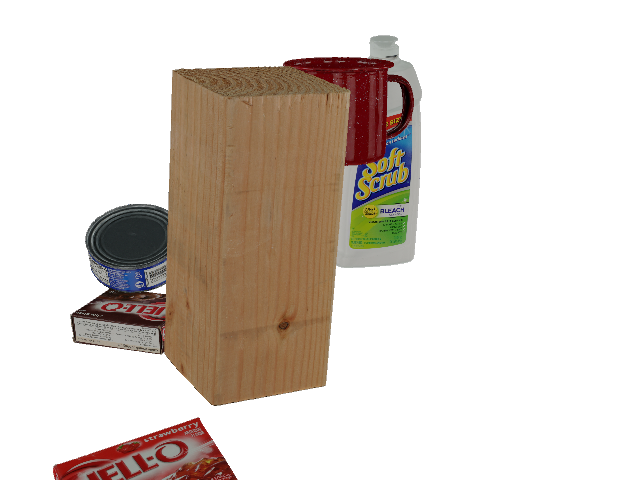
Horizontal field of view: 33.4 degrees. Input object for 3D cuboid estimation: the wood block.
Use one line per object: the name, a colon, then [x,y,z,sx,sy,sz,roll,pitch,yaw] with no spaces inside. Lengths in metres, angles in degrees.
wood block: [-0.046,-0.006,0.716,0.090,0.206,0.090,-6,22,-29]

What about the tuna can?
tuna can: [-0.166,0.007,0.958,0.086,0.034,0.086,0,42,0]

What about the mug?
mug: [0.026,-0.111,0.906,0.117,0.081,0.093,-7,17,-25]

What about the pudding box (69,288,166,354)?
pudding box: [-0.206,0.088,1.188,0.114,0.039,0.090,3,17,19]

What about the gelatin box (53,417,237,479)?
gelatin box: [-0.094,0.138,0.584,0.089,0.030,0.073,-15,28,-20]

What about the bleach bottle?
bleach bottle: [0.058,-0.096,1.165,0.102,0.251,0.068,-4,25,-8]
